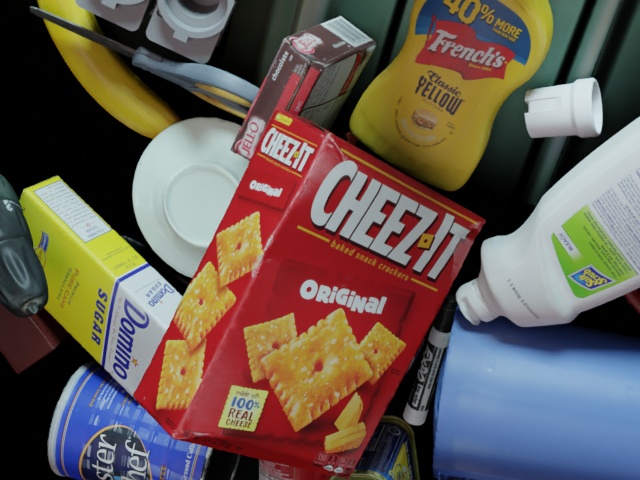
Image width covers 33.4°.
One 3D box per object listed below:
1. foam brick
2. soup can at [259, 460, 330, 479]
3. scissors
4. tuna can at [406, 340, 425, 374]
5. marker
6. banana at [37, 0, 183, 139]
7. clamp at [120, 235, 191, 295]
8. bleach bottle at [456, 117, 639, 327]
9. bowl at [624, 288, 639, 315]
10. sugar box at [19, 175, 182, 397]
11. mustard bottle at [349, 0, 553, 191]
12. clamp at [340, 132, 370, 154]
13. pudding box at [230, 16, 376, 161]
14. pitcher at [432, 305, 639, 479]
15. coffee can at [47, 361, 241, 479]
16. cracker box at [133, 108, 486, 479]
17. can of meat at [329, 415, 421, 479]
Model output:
[{"bbox_3d":[-0.261,0.066,0.940,0.053,0.051,0.078,-31,100,26],"label":"foam brick"},{"bbox_3d":[-0.018,0.191,0.902,0.068,0.068,0.102,8,114,15],"label":"soup can"},{"bbox_3d":[-0.117,-0.131,0.776,0.201,0.096,0.016,25,84,-13],"label":"scissors"},{"bbox_3d":[0.040,0.074,0.853,0.086,0.033,0.086,7,113,16],"label":"tuna can"},{"bbox_3d":[0.089,0.096,0.850,0.020,0.020,0.121,19,119,10],"label":"marker"},{"bbox_3d":[-0.171,-0.155,0.826,0.070,0.037,0.198,-17,106,24],"label":"banana"},{"bbox_3d":[-0.073,0.051,0.877,0.165,0.036,0.210,-20,99,26],"label":"clamp"},{"bbox_3d":[0.190,-0.019,0.685,0.251,0.068,0.102,-33,97,29],"label":"bleach bottle"},{"bbox_3d":[0.279,-0.009,0.725,0.162,0.055,0.162,7,114,16],"label":"bowl"},{"bbox_3d":[-0.184,0.040,0.880,0.176,0.048,0.093,43,130,16],"label":"sugar box"},{"bbox_3d":[0.103,-0.133,0.731,0.096,0.058,0.192,33,118,5],"label":"mustard bottle"},{"bbox_3d":[-0.005,0.001,0.803,0.120,0.039,0.171,5,96,-5],"label":"clamp"},{"bbox_3d":[-0.010,-0.104,0.750,0.039,0.113,0.090,35,118,9],"label":"pudding box"},{"bbox_3d":[0.203,0.136,0.768,0.243,0.145,0.149,9,115,12],"label":"pitcher"},{"bbox_3d":[-0.146,0.171,0.916,0.140,0.102,0.103,13,115,13],"label":"coffee can"},{"bbox_3d":[-0.003,0.045,0.718,0.072,0.164,0.214,32,96,50],"label":"cracker box"},{"bbox_3d":[0.046,0.210,0.879,0.057,0.083,0.102,-2,111,18],"label":"can of meat"}]
